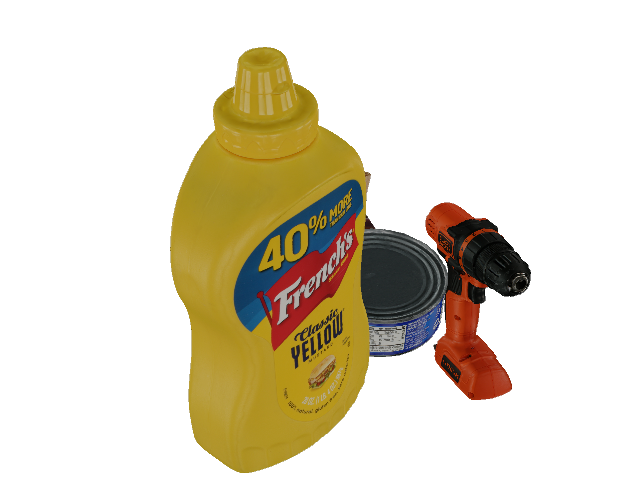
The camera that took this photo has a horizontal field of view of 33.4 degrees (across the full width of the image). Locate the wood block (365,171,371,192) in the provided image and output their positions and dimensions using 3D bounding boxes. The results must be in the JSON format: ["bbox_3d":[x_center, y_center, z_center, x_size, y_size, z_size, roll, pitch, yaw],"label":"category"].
[{"bbox_3d":[-0.018,0.011,1.256,0.090,0.206,0.090,20,21,18],"label":"wood block"}]

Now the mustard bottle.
[{"bbox_3d":[-0.019,0.006,0.457,0.058,0.192,0.096,29,48,34],"label":"mustard bottle"}]

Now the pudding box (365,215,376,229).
[{"bbox_3d":[-0.007,0.003,0.950,0.113,0.039,0.090,-2,27,-14],"label":"pudding box"}]

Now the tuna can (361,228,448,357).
[{"bbox_3d":[0.035,0.032,0.668,0.086,0.034,0.086,1,40,-1],"label":"tuna can"}]

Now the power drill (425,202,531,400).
[{"bbox_3d":[0.167,0.069,1.122,0.057,0.188,0.184,-9,25,-14],"label":"power drill"}]
